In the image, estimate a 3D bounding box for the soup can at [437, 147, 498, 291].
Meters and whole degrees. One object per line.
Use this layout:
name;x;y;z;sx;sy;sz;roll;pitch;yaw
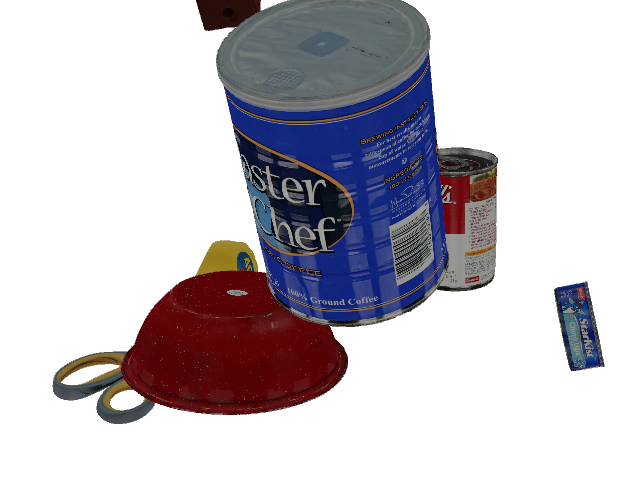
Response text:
soup can;0.109;-0.018;0.870;0.068;0.102;0.068;-2;21;1

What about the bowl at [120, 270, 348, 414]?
bowl;-0.060;0.062;0.753;0.162;0.055;0.162;1;19;0

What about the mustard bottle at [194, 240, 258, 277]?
mustard bottle;-0.106;0.055;1.146;0.058;0.096;0.191;2;29;9

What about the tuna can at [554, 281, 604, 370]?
tuna can;0.255;0.085;1.055;0.034;0.086;0.086;-12;-3;13

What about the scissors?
scissors;-0.132;0.108;0.932;0.201;0.016;0.096;-15;37;-33

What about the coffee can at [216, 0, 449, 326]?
coffee can;0.010;-0.041;0.548;0.103;0.140;0.103;-7;39;5

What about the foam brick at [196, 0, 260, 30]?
foam brick;-0.086;-0.235;0.952;0.053;0.051;0.078;-7;-40;6
